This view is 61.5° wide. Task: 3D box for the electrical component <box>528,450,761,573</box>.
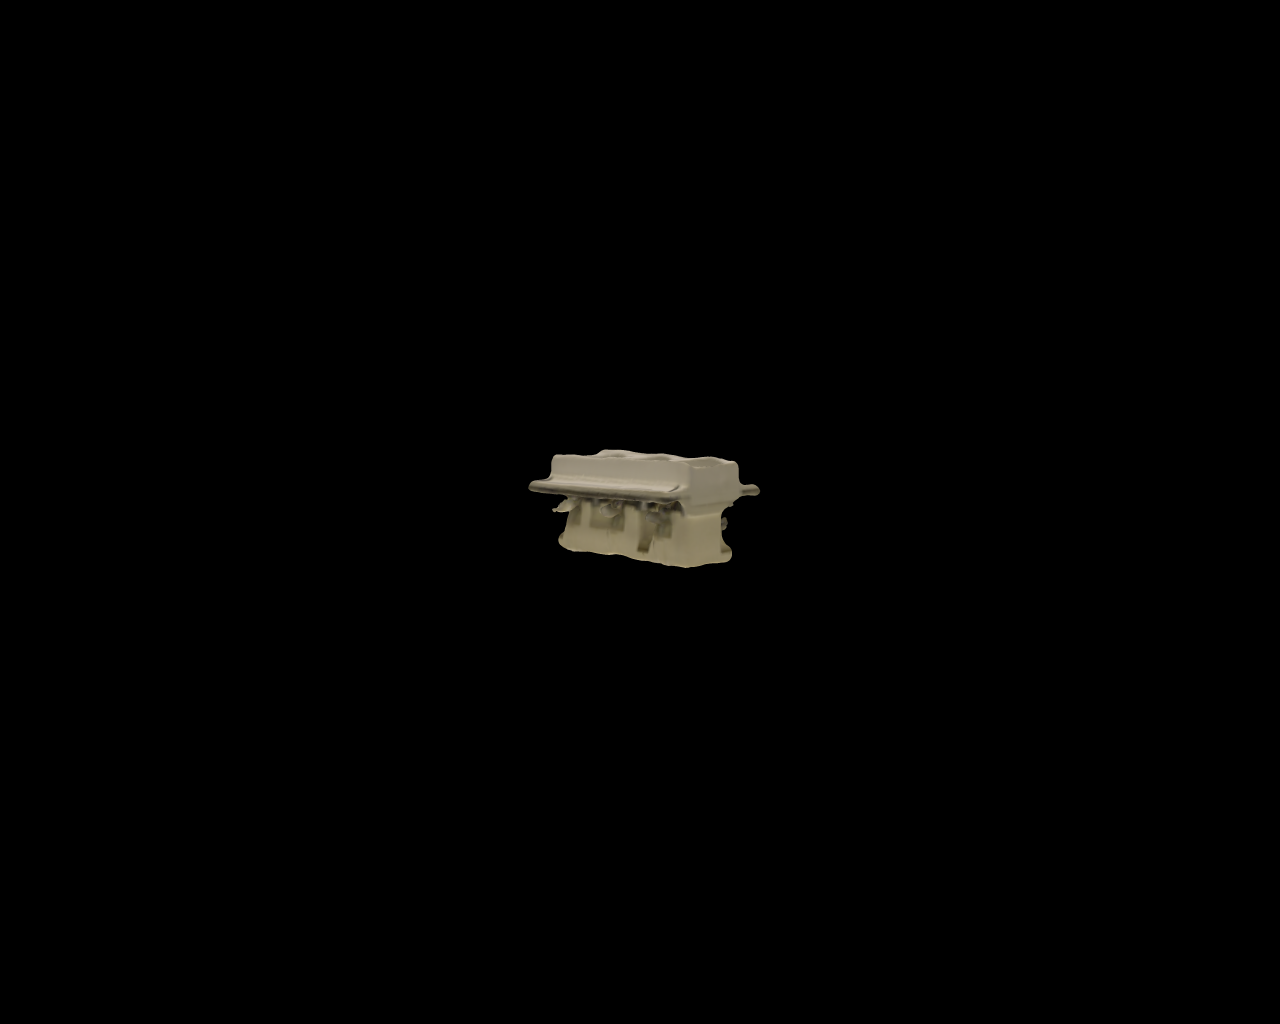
[{"bbox_3d":[0.001,-0.003,0.650,0.079,0.063,0.121,-6,9,-43],"label":"electrical component"}]
